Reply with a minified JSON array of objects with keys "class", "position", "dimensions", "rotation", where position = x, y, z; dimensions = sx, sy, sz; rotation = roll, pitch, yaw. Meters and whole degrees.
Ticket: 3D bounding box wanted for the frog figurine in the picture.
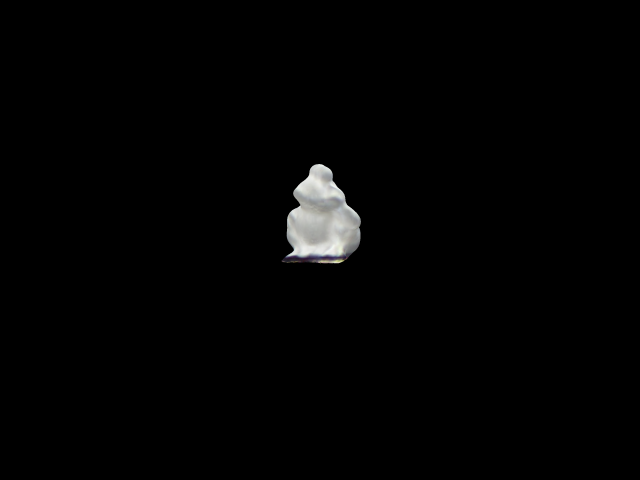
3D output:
[{"class":"frog figurine","position":[0.003,-0.043,0.850],"dimensions":[0.123,0.160,0.137],"rotation":[1,-1,-40]}]
